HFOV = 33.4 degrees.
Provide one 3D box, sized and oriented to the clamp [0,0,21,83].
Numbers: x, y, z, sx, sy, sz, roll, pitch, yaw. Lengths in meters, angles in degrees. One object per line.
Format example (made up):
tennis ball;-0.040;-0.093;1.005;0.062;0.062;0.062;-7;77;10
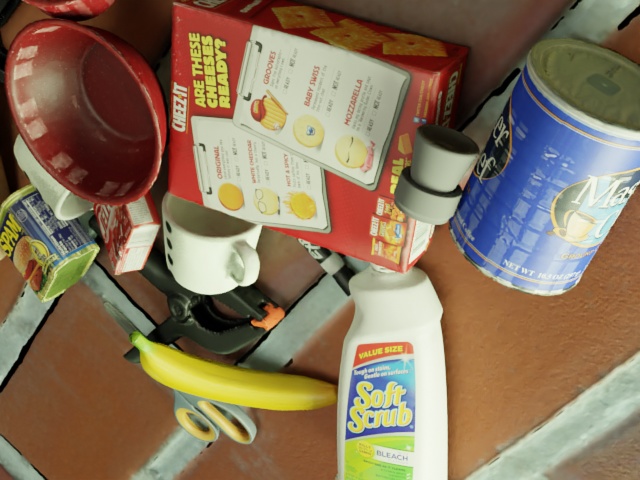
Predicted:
clamp;-0.304;-0.169;0.982;0.172;0.039;0.120;-5;108;37

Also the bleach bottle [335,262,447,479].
bleach bottle;0.055;0.114;0.899;0.103;0.068;0.251;8;118;26

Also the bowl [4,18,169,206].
bowl;-0.178;-0.111;0.867;0.162;0.055;0.162;18;128;25

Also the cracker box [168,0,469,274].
cracker box;-0.007;-0.088;0.811;0.214;0.072;0.164;19;122;21

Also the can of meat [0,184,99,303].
can of meat;-0.263;0.002;1.023;0.084;0.057;0.102;52;145;6

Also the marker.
marker;-0.006;0.001;0.900;0.121;0.020;0.020;48;131;0

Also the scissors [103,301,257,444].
scissors;-0.149;0.138;1.041;0.201;0.016;0.096;40;140;-12

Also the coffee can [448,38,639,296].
coffee can;0.159;-0.048;0.712;0.103;0.102;0.140;32;129;13

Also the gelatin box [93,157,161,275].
gelatin box;-0.172;-0.021;0.942;0.073;0.030;0.089;68;151;21

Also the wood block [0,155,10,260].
wood block;-0.365;-0.065;1.022;0.090;0.090;0.206;20;135;22

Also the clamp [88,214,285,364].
clamp;-0.128;0.049;0.993;0.210;0.036;0.164;1;116;36

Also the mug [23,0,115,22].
mug;-0.202;-0.224;0.812;0.093;0.081;0.117;-36;89;-1

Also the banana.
banana;-0.081;0.129;0.979;0.197;0.037;0.070;14;161;-5
